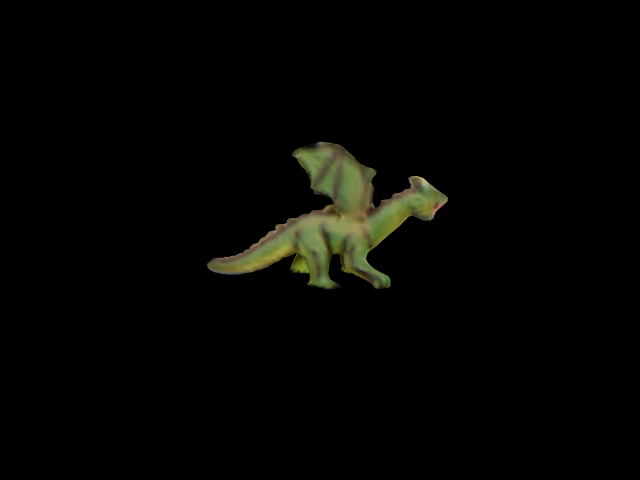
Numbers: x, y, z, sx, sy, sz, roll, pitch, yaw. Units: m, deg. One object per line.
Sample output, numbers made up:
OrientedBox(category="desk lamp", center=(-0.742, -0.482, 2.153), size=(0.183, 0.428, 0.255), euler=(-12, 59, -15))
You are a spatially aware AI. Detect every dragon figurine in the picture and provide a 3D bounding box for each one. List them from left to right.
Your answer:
OrientedBox(category="dragon figurine", center=(0.003, -0.043, 0.850), size=(0.410, 0.239, 0.124), euler=(1, 16, 5))
